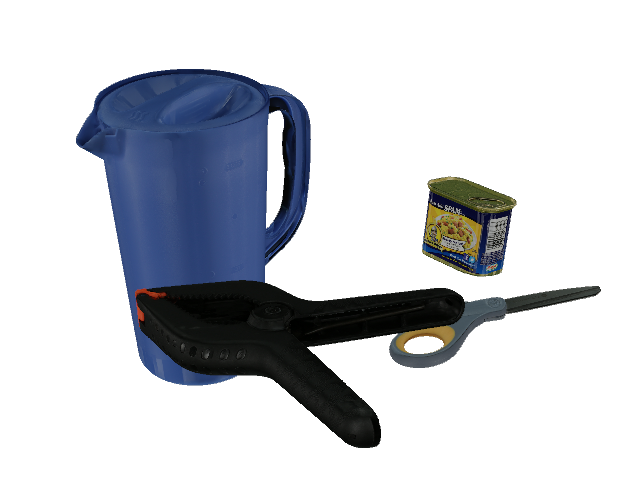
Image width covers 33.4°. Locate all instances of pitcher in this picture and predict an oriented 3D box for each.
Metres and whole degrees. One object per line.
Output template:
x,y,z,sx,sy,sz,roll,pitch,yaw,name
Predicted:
-0.094,-0.011,0.866,0.149,0.243,0.144,7,30,14,pitcher

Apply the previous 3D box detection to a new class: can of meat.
0.163,-0.015,1.187,0.057,0.084,0.102,-13,28,-39,can of meat

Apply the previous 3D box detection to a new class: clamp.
-0.020,0.056,0.678,0.210,0.036,0.164,12,28,29,clamp

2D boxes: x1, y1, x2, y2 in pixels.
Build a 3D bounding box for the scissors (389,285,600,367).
0.135,0.067,0.864,0.202,0.016,0.096,-1,34,1,scissors
